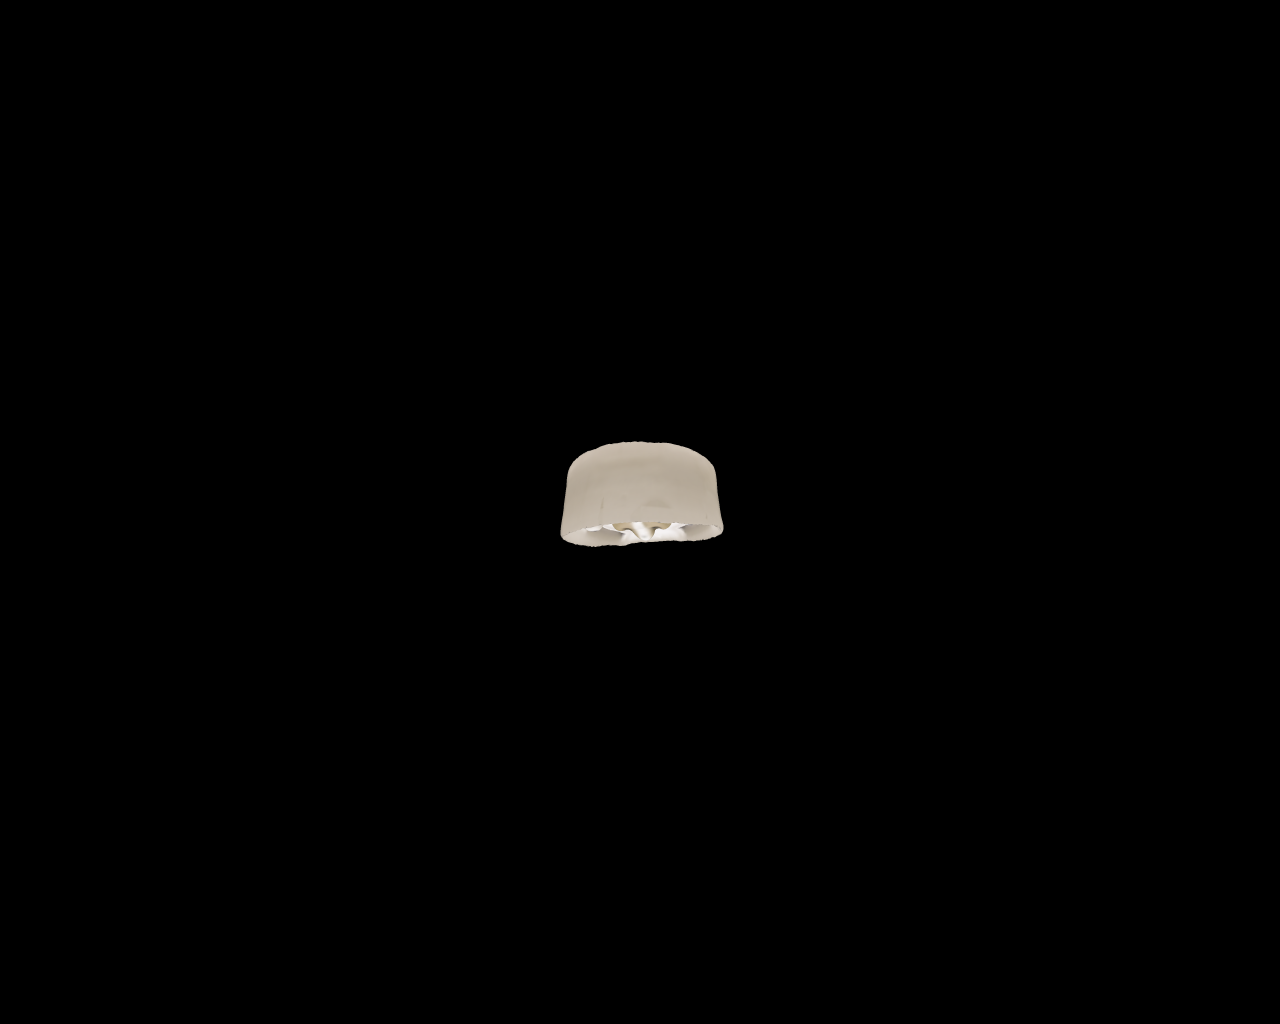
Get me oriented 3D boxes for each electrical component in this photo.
[{"bbox_3d":[0.001,-0.003,0.650,0.099,0.064,0.099,0,-22,0],"label":"electrical component"}]
